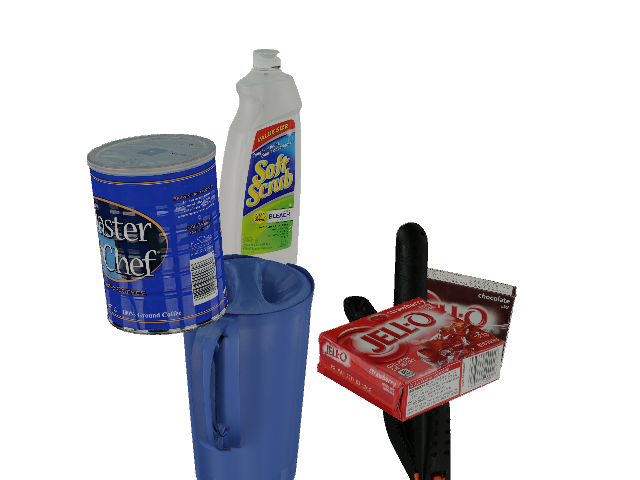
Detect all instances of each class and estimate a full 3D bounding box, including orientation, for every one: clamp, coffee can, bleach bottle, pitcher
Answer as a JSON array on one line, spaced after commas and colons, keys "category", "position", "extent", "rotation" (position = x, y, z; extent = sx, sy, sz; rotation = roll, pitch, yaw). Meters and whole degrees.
[{"category": "clamp", "position": [0.072, 0.100, 0.875], "extent": [0.036, 0.210, 0.165], "rotation": [-4, -31, -18]}, {"category": "coffee can", "position": [-0.131, -0.007, 0.875], "extent": [0.103, 0.140, 0.103], "rotation": [-3, 20, 1]}, {"category": "bleach bottle", "position": [-0.072, -0.091, 1.219], "extent": [0.102, 0.251, 0.068], "rotation": [-7, 21, -26]}, {"category": "pitcher", "position": [-0.080, 0.148, 1.086], "extent": [0.149, 0.243, 0.145], "rotation": [-10, 27, -24]}]

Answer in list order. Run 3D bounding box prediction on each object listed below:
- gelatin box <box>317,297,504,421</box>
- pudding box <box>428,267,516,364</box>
[{"category": "gelatin box", "position": [0.054, 0.069, 0.643], "extent": [0.089, 0.030, 0.073], "rotation": [-15, 29, -38]}, {"category": "pudding box", "position": [0.144, 0.082, 1.130], "extent": [0.113, 0.090, 0.039], "rotation": [10, 23, 9]}]
